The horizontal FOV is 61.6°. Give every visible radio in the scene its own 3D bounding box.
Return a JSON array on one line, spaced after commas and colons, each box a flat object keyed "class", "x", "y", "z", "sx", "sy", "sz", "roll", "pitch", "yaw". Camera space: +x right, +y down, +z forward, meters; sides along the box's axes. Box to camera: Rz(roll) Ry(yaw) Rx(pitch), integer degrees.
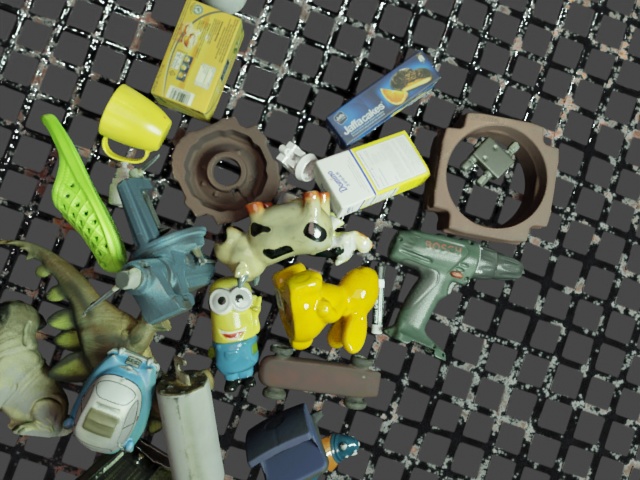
[{"class": "radio", "x": -0.279, "y": 0.372, "z": 0.783, "sx": 0.131, "sy": 0.229, "sz": 0.073, "roll": 33, "pitch": 86, "yaw": 2}]

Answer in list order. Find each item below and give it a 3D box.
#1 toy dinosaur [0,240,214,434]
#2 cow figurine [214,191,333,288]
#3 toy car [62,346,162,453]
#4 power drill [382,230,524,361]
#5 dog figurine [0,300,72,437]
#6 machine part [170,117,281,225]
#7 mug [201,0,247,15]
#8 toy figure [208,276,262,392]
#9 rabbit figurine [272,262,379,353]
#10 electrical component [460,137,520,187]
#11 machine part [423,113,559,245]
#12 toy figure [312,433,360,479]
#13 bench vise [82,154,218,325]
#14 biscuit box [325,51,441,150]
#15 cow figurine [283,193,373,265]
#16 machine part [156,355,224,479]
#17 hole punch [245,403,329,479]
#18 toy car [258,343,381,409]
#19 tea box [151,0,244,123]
[{"class": "toy dinosaur", "x": -0.318, "y": 0.171, "z": 0.846, "sx": 0.198, "sy": 0.105, "sz": 0.471, "roll": -31, "pitch": 92, "yaw": -4}, {"class": "cow figurine", "x": -0.073, "y": 0.001, "z": 0.831, "sx": 0.195, "sy": 0.085, "sz": 0.127, "roll": -12, "pitch": 85, "yaw": 17}, {"class": "toy car", "x": -0.294, "y": 0.241, "z": 0.761, "sx": 0.109, "sy": 0.103, "sz": 0.161, "roll": 26, "pitch": 101, "yaw": -8}, {"class": "power drill", "x": 0.209, "y": 0.093, "z": 0.901, "sx": 0.232, "sy": 0.086, "sz": 0.207, "roll": 21, "pitch": 91, "yaw": -2}, {"class": "dog figurine", "x": -0.451, "y": 0.202, "z": 0.849, "sx": 0.172, "sy": 0.121, "sz": 0.190, "roll": 28, "pitch": 65, "yaw": -36}, {"class": "machine part", "x": -0.154, "y": -0.111, "z": 0.892, "sx": 0.179, "sy": 0.056, "sz": 0.179, "roll": 0, "pitch": 89, "yaw": -5}, {"class": "mug", "x": -0.151, "y": -0.430, "z": 0.876, "sx": 0.110, "sy": 0.107, "sz": 0.080, "roll": -26, "pitch": 92, "yaw": -2}, {"class": "toy figure", "x": -0.143, "y": 0.149, "z": 0.873, "sx": 0.082, "sy": 0.089, "sz": 0.180, "roll": -11, "pitch": 100, "yaw": -33}, {"class": "rabbit figurine", "x": 0.025, "y": 0.104, "z": 0.873, "sx": 0.173, "sy": 0.122, "sz": 0.162, "roll": -18, "pitch": 92, "yaw": -23}, {"class": "electrical component", "x": 0.271, "y": -0.131, "z": 0.855, "sx": 0.094, "sy": 0.021, "sz": 0.063, "roll": -44, "pitch": 91, "yaw": -4}, {"class": "machine part", "x": 0.284, "y": -0.100, "z": 0.909, "sx": 0.202, "sy": 0.087, "sz": 0.201, "roll": 9, "pitch": 87, "yaw": -2}, {"class": "toy figure", "x": -0.007, "y": 0.363, "z": 0.884, "sx": 0.154, "sy": 0.064, "sz": 0.058, "roll": -32, "pitch": 77, "yaw": -4}, {"class": "bench vise", "x": -0.252, "y": 0.001, "z": 0.808, "sx": 0.129, "sy": 0.223, "sz": 0.240, "roll": -26, "pitch": 84, "yaw": 27}, {"class": "biscuit box", "x": 0.104, "y": -0.234, "z": 0.912, "sx": 0.203, "sy": 0.059, "sz": 0.063, "roll": -36, "pitch": 91, "yaw": -4}, {"class": "cow figurine", "x": -0.001, "y": -0.002, "z": 0.893, "sx": 0.167, "sy": 0.068, "sz": 0.098, "roll": 28, "pitch": 92, "yaw": 1}, {"class": "machine part", "x": -0.190, "y": 0.283, "z": 0.788, "sx": 0.079, "sy": 0.079, "sz": 0.243, "roll": -8, "pitch": 104, "yaw": -4}, {"class": "hole punch", "x": -0.059, "y": 0.315, "z": 0.848, "sx": 0.142, "sy": 0.116, "sz": 0.092, "roll": -28, "pitch": 125, "yaw": -2}, {"class": "toy car", "x": -0.001, "y": 0.226, "z": 0.893, "sx": 0.202, "sy": 0.053, "sz": 0.089, "roll": 7, "pitch": 89, "yaw": -7}, {"class": "tea box", "x": -0.200, "y": -0.293, "z": 0.887, "sx": 0.098, "sy": 0.068, "sz": 0.169, "roll": 22, "pitch": 86, "yaw": -4}]
